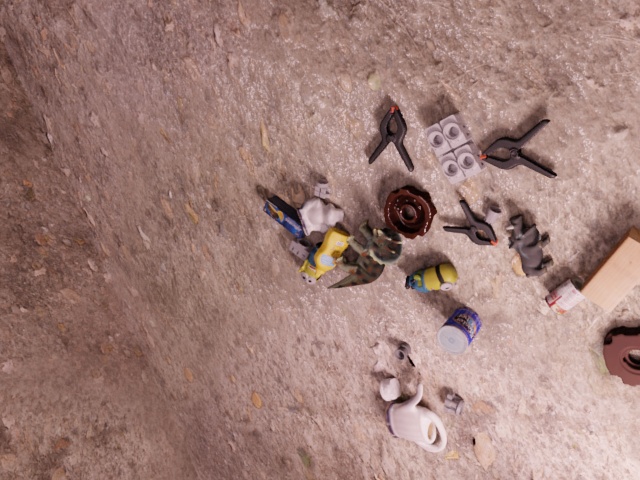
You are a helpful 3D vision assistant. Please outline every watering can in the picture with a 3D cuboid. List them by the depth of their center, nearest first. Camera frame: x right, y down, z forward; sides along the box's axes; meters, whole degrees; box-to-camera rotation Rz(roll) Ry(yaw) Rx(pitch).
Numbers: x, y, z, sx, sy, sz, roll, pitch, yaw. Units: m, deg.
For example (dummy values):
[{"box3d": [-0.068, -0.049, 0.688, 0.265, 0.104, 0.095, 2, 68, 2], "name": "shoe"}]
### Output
[{"box3d": [0.340, 0.645, 1.896, 0.223, 0.106, 0.342, -6, 117, 37], "name": "watering can"}]

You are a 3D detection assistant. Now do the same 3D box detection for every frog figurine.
[{"box3d": [0.006, -0.096, 1.900, 0.159, 0.122, 0.137, -17, 89, 3], "name": "frog figurine"}]
